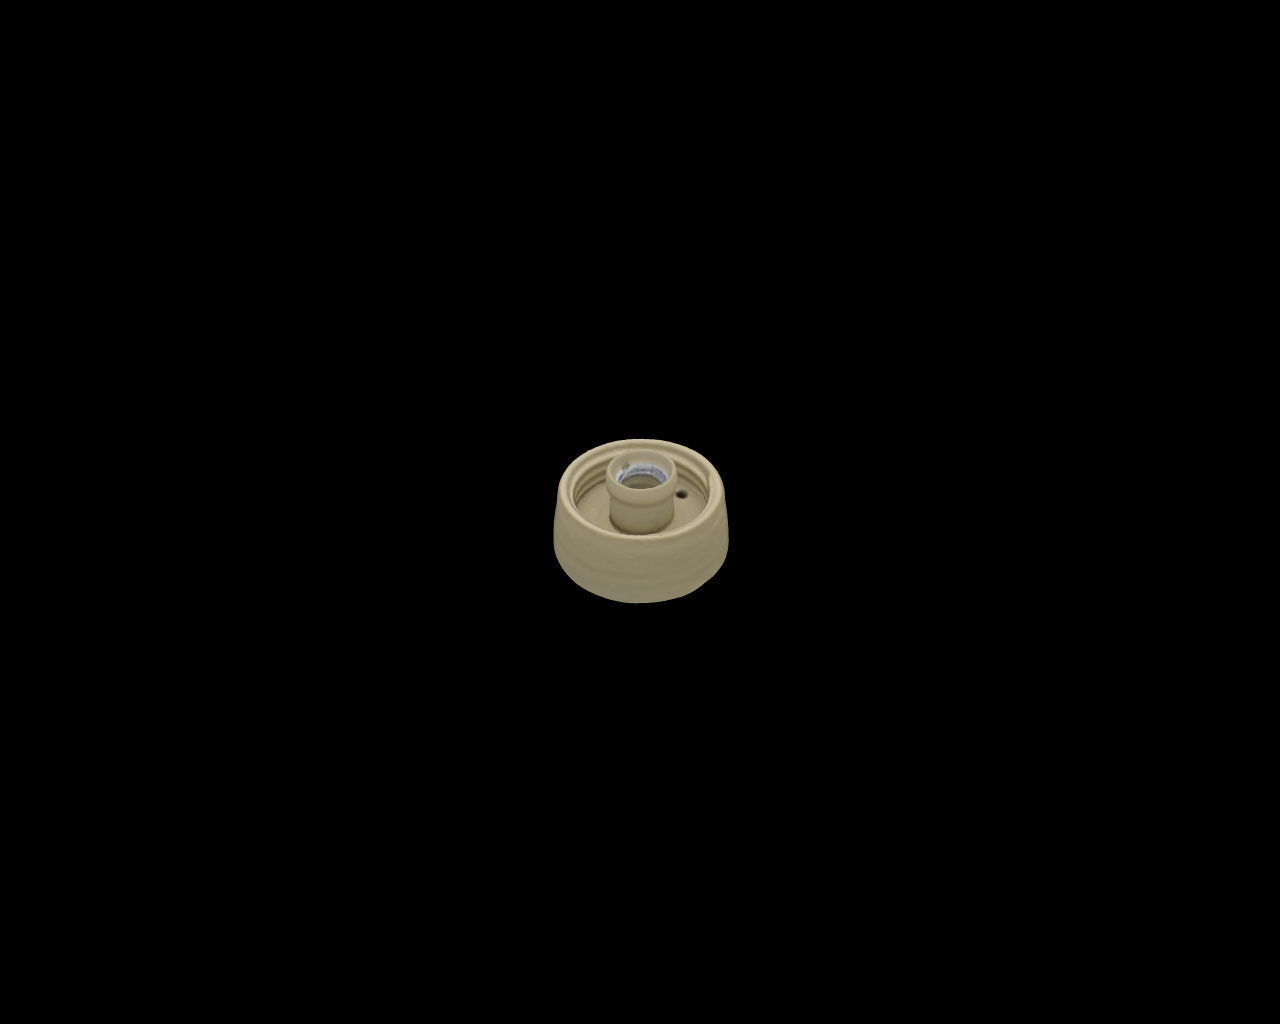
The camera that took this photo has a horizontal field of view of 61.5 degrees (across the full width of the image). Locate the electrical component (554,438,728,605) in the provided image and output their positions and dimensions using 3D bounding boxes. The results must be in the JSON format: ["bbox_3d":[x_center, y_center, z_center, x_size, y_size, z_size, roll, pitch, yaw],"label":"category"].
[{"bbox_3d":[0.001,-0.003,0.650,0.108,0.060,0.108,0,39,0],"label":"electrical component"}]
